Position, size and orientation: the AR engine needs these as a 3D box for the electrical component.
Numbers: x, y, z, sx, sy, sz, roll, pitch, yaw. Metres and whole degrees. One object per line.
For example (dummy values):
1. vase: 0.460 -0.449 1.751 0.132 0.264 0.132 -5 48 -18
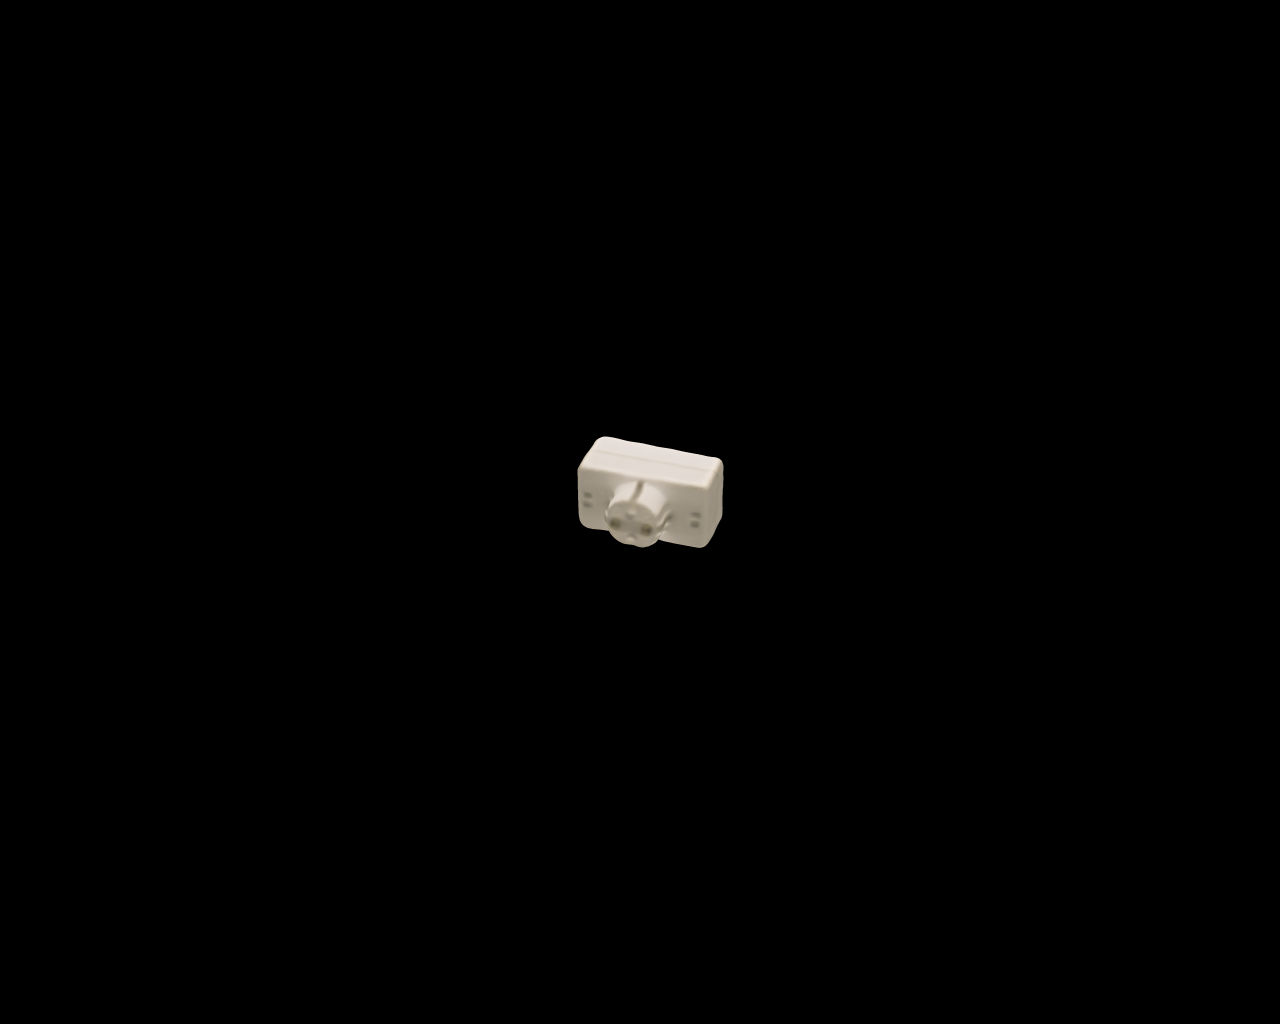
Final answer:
1. electrical component: 0.001 -0.003 0.650 0.083 0.047 0.076 11 36 16
